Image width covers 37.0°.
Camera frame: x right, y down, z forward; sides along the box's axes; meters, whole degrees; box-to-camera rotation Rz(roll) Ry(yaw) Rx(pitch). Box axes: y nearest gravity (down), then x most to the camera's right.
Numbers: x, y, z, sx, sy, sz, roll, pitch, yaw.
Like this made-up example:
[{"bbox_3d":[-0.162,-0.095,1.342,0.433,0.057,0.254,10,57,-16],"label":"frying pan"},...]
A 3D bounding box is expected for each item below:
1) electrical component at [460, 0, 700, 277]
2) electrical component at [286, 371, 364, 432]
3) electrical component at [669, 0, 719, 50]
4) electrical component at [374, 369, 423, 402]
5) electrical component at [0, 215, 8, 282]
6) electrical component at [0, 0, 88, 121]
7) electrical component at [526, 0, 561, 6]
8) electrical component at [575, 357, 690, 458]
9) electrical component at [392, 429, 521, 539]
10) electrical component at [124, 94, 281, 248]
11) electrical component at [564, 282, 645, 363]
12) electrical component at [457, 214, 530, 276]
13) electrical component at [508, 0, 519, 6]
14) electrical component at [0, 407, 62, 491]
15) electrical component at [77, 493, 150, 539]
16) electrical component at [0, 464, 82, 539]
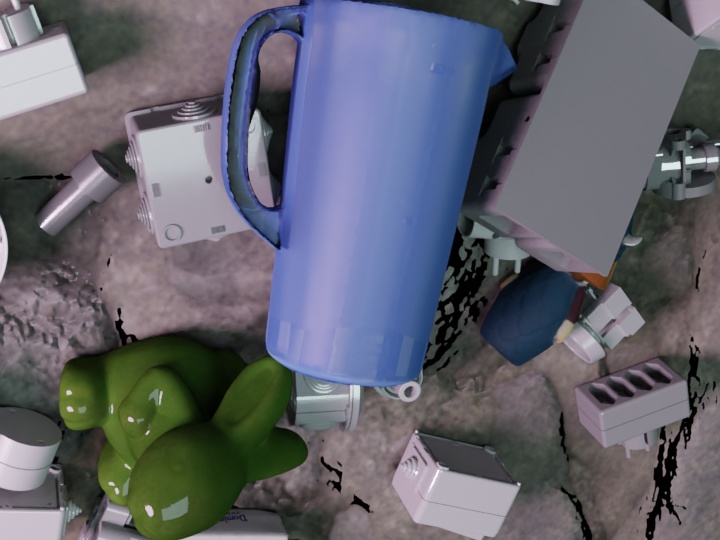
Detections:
[{"bbox_3d":[0.154,-0.103,0.768,0.105,0.060,0.186,29,79,-25],"label":"electrical component"},{"bbox_3d":[-0.028,0.082,0.805,0.051,0.080,0.080,-2,112,-12],"label":"electrical component"},{"bbox_3d":[0.271,-0.200,0.786,0.062,0.096,0.061,-3,79,-17],"label":"electrical component"},{"bbox_3d":[0.029,0.080,0.832,0.048,0.062,0.048,-7,114,-16],"label":"electrical component"},{"bbox_3d":[-0.278,-0.018,0.689,0.099,0.064,0.099,-7,114,-16],"label":"electrical component"},{"bbox_3d":[-0.214,-0.141,0.668,0.066,0.047,0.076,-20,117,-10],"label":"electrical component"},{"bbox_3d":[0.084,-0.216,0.699,0.078,0.113,0.057,5,113,-20],"label":"electrical component"},{"bbox_3d":[0.238,0.129,0.931,0.083,0.047,0.075,-18,116,-10],"label":"electrical component"},{"bbox_3d":[0.072,0.178,0.888,0.096,0.061,0.061,16,106,-23],"label":"electrical component"},{"bbox_3d":[-0.107,-0.068,0.734,0.100,0.048,0.099,-13,115,-13],"label":"electrical component"},{"bbox_3d":[0.194,0.043,0.882,0.055,0.048,0.066,-44,118,-6],"label":"electrical component"},{"bbox_3d":[0.114,-0.033,0.824,0.077,0.044,0.079,-6,114,-16],"label":"electrical component"},{"bbox_3d":[0.132,-0.219,0.754,0.040,0.040,0.078,38,96,-27],"label":"electrical component"},{"bbox_3d":[-0.275,0.100,0.746,0.138,0.052,0.073,18,105,-24],"label":"electrical component"},{"bbox_3d":[-0.181,0.211,0.822,0.057,0.058,0.078,22,103,-22],"label":"electrical component"},{"bbox_3d":[-0.253,0.182,0.782,0.096,0.061,0.061,6,110,-20],"label":"electrical component"}]
